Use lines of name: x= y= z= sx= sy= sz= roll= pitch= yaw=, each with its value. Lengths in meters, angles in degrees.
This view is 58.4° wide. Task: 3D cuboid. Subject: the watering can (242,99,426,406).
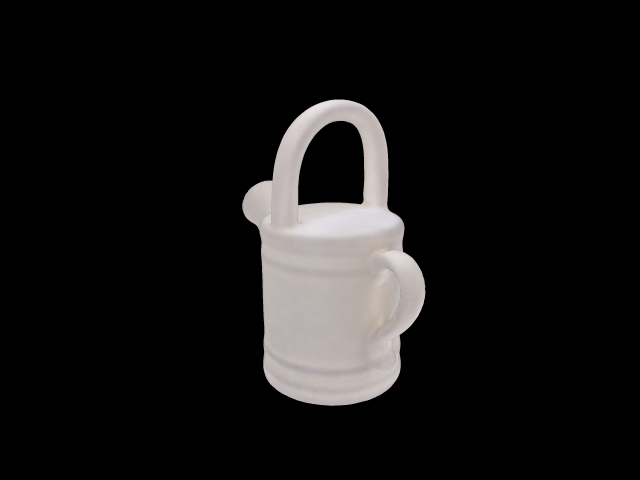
watering can: x=0.002 y=0.002 z=0.399 sx=0.172 sy=0.194 sz=0.101 roll=10 pitch=19 yaw=30
